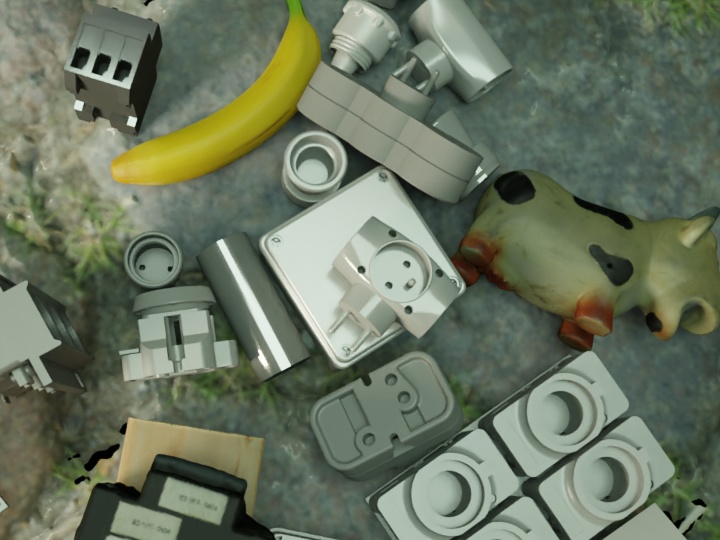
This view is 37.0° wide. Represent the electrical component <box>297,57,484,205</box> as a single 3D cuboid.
[{"bbox_3d":[0.029,-0.112,0.754,0.138,0.052,0.073,34,103,17],"label":"electrical component"}]

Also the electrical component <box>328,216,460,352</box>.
[{"bbox_3d":[0.013,0.018,0.712,0.077,0.044,0.079,40,77,2],"label":"electrical component"}]

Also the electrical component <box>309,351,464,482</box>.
[{"bbox_3d":[0.020,0.103,0.740,0.095,0.059,0.053,-28,66,2],"label":"electrical component"}]

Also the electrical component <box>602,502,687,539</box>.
[{"bbox_3d":[0.156,0.258,0.715,0.186,0.060,0.105,-32,58,-11],"label":"electrical component"}]

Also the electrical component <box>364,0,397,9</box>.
[{"bbox_3d":[0.026,-0.267,0.816,0.079,0.063,0.121,17,78,-4],"label":"electrical component"}]

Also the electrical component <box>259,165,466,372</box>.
[{"bbox_3d":[0.000,0.000,0.767,0.109,0.056,0.108,-32,85,-11],"label":"electrical component"}]

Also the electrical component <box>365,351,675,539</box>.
[{"bbox_3d":[0.112,0.151,0.751,0.186,0.060,0.105,-33,85,-12],"label":"electrical component"}]

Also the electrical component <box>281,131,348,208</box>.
[{"bbox_3d":[-0.034,-0.071,0.776,0.045,0.055,0.045,1,79,-7],"label":"electrical component"}]

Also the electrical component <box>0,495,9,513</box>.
[{"bbox_3d":[-0.302,0.133,0.702,0.079,0.063,0.121,-39,86,-12],"label":"electrical component"}]

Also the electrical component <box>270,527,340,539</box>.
[{"bbox_3d":[-0.038,0.235,0.718,0.078,0.057,0.113,13,78,-4],"label":"electrical component"}]

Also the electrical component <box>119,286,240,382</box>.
[{"bbox_3d":[-0.126,0.043,0.743,0.078,0.058,0.057,-8,82,-4],"label":"electrical component"}]

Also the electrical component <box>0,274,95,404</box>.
[{"bbox_3d":[-0.221,0.050,0.698,0.063,0.121,0.078,-30,84,-8],"label":"electrical component"}]

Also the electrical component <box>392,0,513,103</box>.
[{"bbox_3d":[0.062,-0.160,0.810,0.079,0.043,0.077,-35,87,-10],"label":"electrical component"}]

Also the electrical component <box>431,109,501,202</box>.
[{"bbox_3d":[0.071,-0.084,0.797,0.045,0.045,0.055,-43,87,-12],"label":"electrical component"}]

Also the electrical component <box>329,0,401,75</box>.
[{"bbox_3d":[-0.003,-0.167,0.805,0.048,0.048,0.062,34,86,0],"label":"electrical component"}]

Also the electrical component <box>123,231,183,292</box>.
[{"bbox_3d":[-0.144,-0.003,0.755,0.040,0.046,0.040,1,79,-7],"label":"electrical component"}]
